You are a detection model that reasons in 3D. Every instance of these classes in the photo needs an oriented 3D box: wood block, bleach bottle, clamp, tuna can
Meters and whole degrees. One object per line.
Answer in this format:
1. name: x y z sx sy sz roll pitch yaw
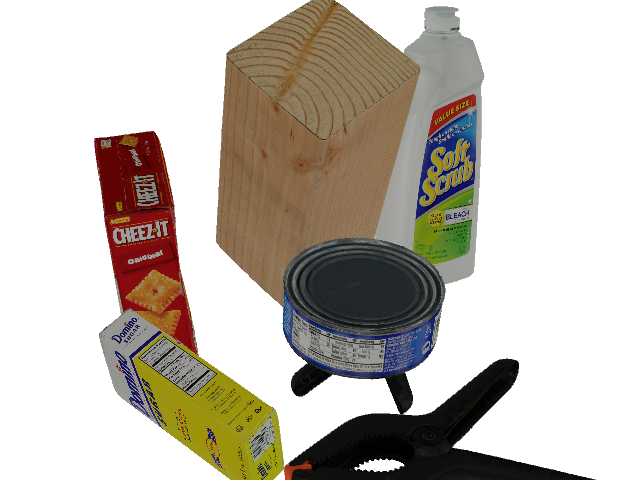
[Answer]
1. wood block: -0.010 -0.052 0.739 0.090 0.090 0.206 -37 -22 -27
2. bleach bottle: 0.098 -0.084 0.973 0.102 0.251 0.068 -11 23 -27
3. clamp: 0.077 0.143 0.743 0.210 0.036 0.164 -6 28 -6
4. clamp: 0.058 0.104 1.065 0.120 0.039 0.171 18 50 20
5. tuna can: 0.022 0.035 0.571 0.086 0.034 0.086 2 33 -2

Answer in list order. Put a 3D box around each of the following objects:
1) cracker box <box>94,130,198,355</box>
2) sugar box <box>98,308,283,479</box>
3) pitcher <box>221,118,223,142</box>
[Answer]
1. cracker box: -0.176 0.020 1.086 0.072 0.214 0.164 -10 34 -10
2. sugar box: -0.113 0.140 0.923 0.176 0.093 0.048 27 53 27
3. pitcher: -0.022 -0.059 1.224 0.144 0.243 0.149 -20 36 -40
